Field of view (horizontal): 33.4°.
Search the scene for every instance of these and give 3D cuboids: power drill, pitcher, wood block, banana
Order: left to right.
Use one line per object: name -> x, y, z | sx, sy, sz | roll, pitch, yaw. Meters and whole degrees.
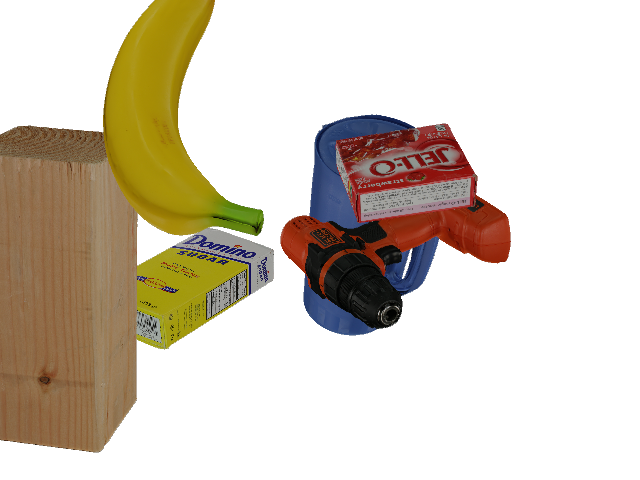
wood block -> -0.183, 0.032, 0.748 | 0.091, 0.206, 0.090 | 6, 18, 7
banana -> -0.077, -0.069, 0.548 | 0.069, 0.198, 0.037 | -4, -40, -12
pitcher -> 0.052, -0.004, 1.198 | 0.145, 0.243, 0.149 | 9, 40, 1
power drill -> 0.077, 0.009, 0.978 | 0.187, 0.057, 0.185 | -15, 30, -23

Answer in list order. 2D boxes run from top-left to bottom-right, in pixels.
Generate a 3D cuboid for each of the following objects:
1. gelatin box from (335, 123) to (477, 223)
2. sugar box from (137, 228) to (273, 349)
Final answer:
gelatin box -> 0.061, -0.050, 0.774 | 0.089, 0.030, 0.073 | -9, 38, -6
sugar box -> -0.135, 0.044, 1.088 | 0.093, 0.048, 0.175 | 18, 34, 29
